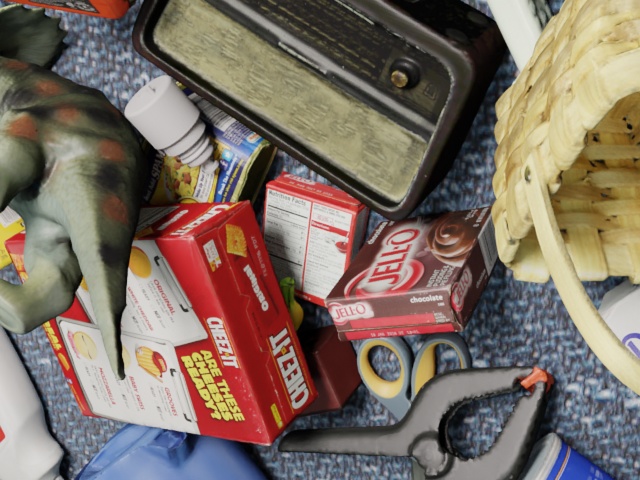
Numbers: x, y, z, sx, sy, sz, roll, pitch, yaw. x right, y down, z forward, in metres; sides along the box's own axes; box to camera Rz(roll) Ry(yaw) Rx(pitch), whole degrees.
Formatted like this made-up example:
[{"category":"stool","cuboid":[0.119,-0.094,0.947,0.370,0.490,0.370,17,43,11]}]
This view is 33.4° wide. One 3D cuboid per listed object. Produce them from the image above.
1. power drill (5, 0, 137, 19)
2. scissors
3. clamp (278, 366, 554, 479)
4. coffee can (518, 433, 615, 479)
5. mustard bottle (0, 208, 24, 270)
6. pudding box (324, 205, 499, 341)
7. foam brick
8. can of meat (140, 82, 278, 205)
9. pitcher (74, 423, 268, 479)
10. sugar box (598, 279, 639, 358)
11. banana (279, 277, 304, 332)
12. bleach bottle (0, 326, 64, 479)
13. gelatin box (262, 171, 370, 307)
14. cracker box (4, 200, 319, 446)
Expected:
[{"category":"power drill","cuboid":[-0.166,-0.245,0.685,0.184,0.057,0.187,13,83,14]},{"category":"scissors","cuboid":[0.062,0.150,0.838,0.096,0.016,0.202,22,120,13]},{"category":"clamp","cuboid":[0.086,0.168,0.770,0.210,0.036,0.164,-34,69,15]},{"category":"coffee can","cuboid":[0.193,0.219,0.755,0.140,0.102,0.103,36,124,7]},{"category":"mustard bottle","cuboid":[-0.296,-0.066,0.866,0.058,0.096,0.191,-24,101,40]},{"category":"pudding box","cuboid":[0.066,0.022,0.717,0.090,0.113,0.039,-7,114,29]},{"category":"foam brick","cuboid":[-0.014,0.104,0.834,0.078,0.052,0.051,-17,105,30]},{"category":"can of meat","cuboid":[-0.087,-0.055,0.792,0.084,0.057,0.102,31,123,8]},{"category":"pitcher","cuboid":[-0.088,0.249,0.905,0.145,0.149,0.243,-38,97,13]},{"category":"sugar box","cuboid":[0.271,0.086,0.687,0.176,0.048,0.093,47,125,-2]},{"category":"banana","cuboid":[-0.081,0.058,0.848,0.198,0.037,0.069,-4,113,39]},{"category":"bleach bottle","cuboid":[-0.308,0.139,0.993,0.103,0.068,0.251,-23,104,33]},{"category":"gelatin box","cuboid":[-0.005,0.001,0.794,0.073,0.030,0.089,18,121,20]},{"category":"cracker box","cuboid":[-0.120,0.057,0.796,0.214,0.072,0.164,-1,116,40]}]
